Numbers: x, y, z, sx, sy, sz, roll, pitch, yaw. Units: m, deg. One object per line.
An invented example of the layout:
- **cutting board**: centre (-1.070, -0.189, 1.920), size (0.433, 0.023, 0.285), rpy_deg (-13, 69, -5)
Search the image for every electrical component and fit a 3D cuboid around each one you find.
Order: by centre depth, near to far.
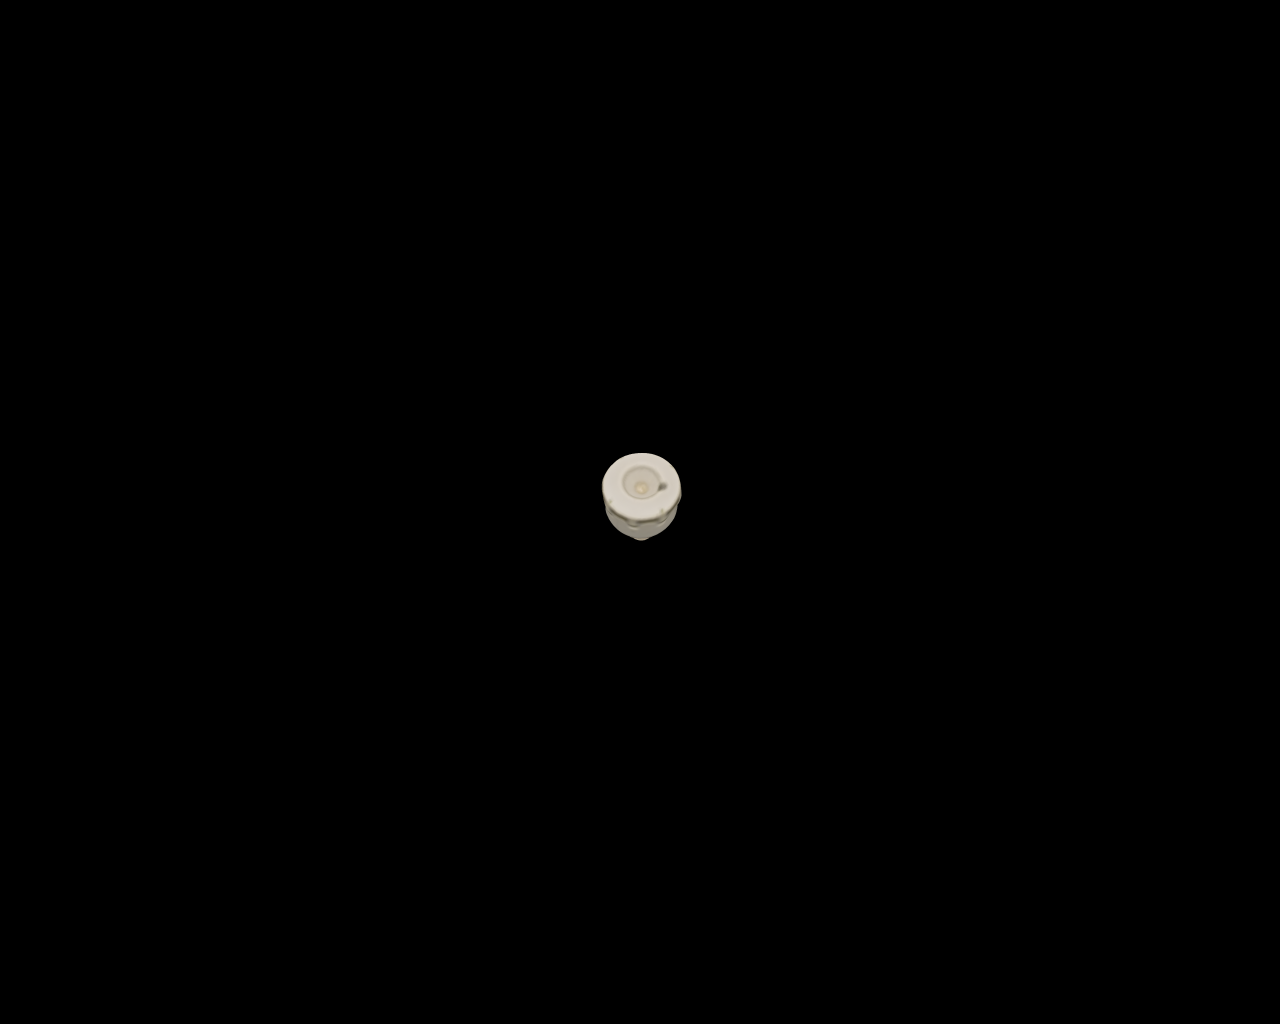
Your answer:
- **electrical component**: centre (0.001, -0.003, 0.650), size (0.048, 0.048, 0.062), rpy_deg (0, -30, 0)
